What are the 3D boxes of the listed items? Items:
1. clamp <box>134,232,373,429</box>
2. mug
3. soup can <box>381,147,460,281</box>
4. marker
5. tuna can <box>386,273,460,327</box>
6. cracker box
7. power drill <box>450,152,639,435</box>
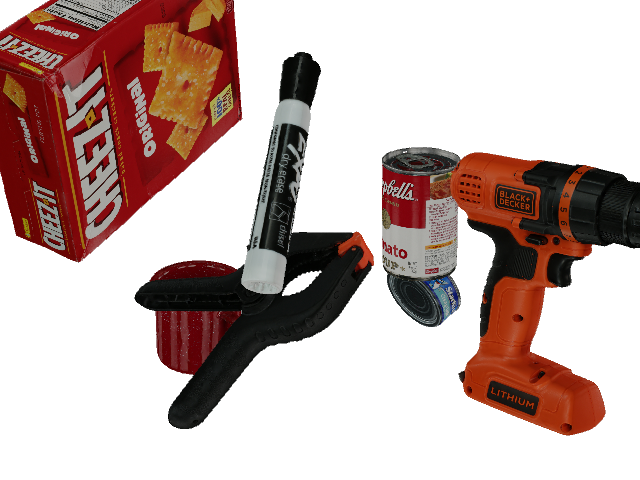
[{"bbox_3d":[-0.043,0.052,0.711,0.171,0.120,0.039,-23,-33,12],"label":"clamp"},{"bbox_3d":[-0.109,0.080,1.026,0.117,0.081,0.093,25,34,38],"label":"mug"},{"bbox_3d":[0.088,-0.024,0.937,0.068,0.102,0.068,-1,23,0],"label":"soup can"},{"bbox_3d":[-0.017,-0.034,0.500,0.020,0.121,0.020,8,-21,3],"label":"marker"},{"bbox_3d":[0.116,0.056,1.213,0.033,0.086,0.086,-39,18,-25],"label":"tuna can"},{"bbox_3d":[-0.145,-0.112,0.797,0.072,0.164,0.213,21,46,22],"label":"cracker box"},{"bbox_3d":[0.170,0.037,0.755,0.057,0.188,0.185,-12,20,-42],"label":"power drill"}]
